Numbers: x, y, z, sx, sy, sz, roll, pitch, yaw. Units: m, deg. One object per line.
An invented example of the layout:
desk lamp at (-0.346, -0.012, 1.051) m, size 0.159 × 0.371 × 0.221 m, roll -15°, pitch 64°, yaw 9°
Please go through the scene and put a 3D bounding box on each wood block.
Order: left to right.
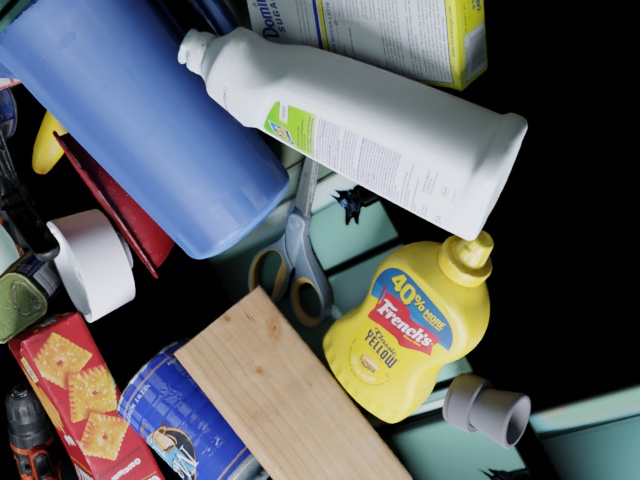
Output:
wood block at (-0.027, 0.150, 0.913) m, size 0.206 × 0.090 × 0.091 m, roll 51°, pitch 169°, yaw 0°

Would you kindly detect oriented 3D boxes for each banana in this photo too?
banana at (-0.229, -0.130, 0.998) m, size 0.037 × 0.069 × 0.198 m, roll 26°, pitch 146°, yaw -21°

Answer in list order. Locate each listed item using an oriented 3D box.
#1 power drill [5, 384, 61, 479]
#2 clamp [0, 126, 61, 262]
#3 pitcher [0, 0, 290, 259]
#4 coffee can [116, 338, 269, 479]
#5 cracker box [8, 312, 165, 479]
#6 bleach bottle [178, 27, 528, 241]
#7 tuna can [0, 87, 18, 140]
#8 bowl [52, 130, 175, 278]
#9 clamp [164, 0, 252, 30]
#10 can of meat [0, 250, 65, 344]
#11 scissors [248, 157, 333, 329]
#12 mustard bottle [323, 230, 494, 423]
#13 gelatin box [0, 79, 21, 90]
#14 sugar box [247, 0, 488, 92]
power drill at (-0.312, 0.280, 1.235) m, size 0.188 × 0.057 × 0.184 m, roll 50°, pitch 151°, yaw 47°
clamp at (-0.303, -0.033, 1.066) m, size 0.164 × 0.036 × 0.210 m, roll 63°, pitch 161°, yaw 8°
pitcher at (-0.128, -0.110, 0.851) m, size 0.242 × 0.144 × 0.149 m, roll 50°, pitch 157°, yaw -15°
coffee can at (-0.110, 0.177, 1.023) m, size 0.140 × 0.102 × 0.103 m, roll 41°, pitch 132°, yaw 18°
cracker box at (-0.248, 0.183, 1.125) m, size 0.213 × 0.072 × 0.164 m, roll 65°, pitch 159°, yaw -6°
bleach bottle at (0.014, -0.092, 0.754) m, size 0.251 × 0.068 × 0.103 m, roll 27°, pitch 152°, yaw 11°
tuna can at (-0.358, -0.141, 1.121) m, size 0.086 × 0.033 × 0.086 m, roll 20°, pitch 123°, yaw 33°
bowl at (-0.173, -0.046, 0.967) m, size 0.162 × 0.055 × 0.162 m, roll 53°, pitch 170°, yaw 13°
clamp at (-0.097, -0.216, 0.855) m, size 0.120 × 0.039 × 0.171 m, roll 10°, pitch 119°, yaw 28°
can of meat at (-0.311, 0.051, 1.129) m, size 0.102 × 0.083 × 0.057 m, roll -32°, pitch 106°, yaw 31°
scissors at (-0.006, 0.001, 0.904) m, size 0.096 × 0.016 × 0.202 m, roll 43°, pitch 133°, yaw 13°
mustard bottle at (0.078, 0.057, 0.831) m, size 0.096 × 0.058 × 0.192 m, roll 50°, pitch 134°, yaw 17°
gelatin box at (-0.277, -0.164, 1.000) m, size 0.073 × 0.089 × 0.030 m, roll -6°, pitch 110°, yaw 42°
sugar box at (0.029, -0.164, 0.759) m, size 0.176 × 0.048 × 0.093 m, roll 15°, pitch 128°, yaw 34°
